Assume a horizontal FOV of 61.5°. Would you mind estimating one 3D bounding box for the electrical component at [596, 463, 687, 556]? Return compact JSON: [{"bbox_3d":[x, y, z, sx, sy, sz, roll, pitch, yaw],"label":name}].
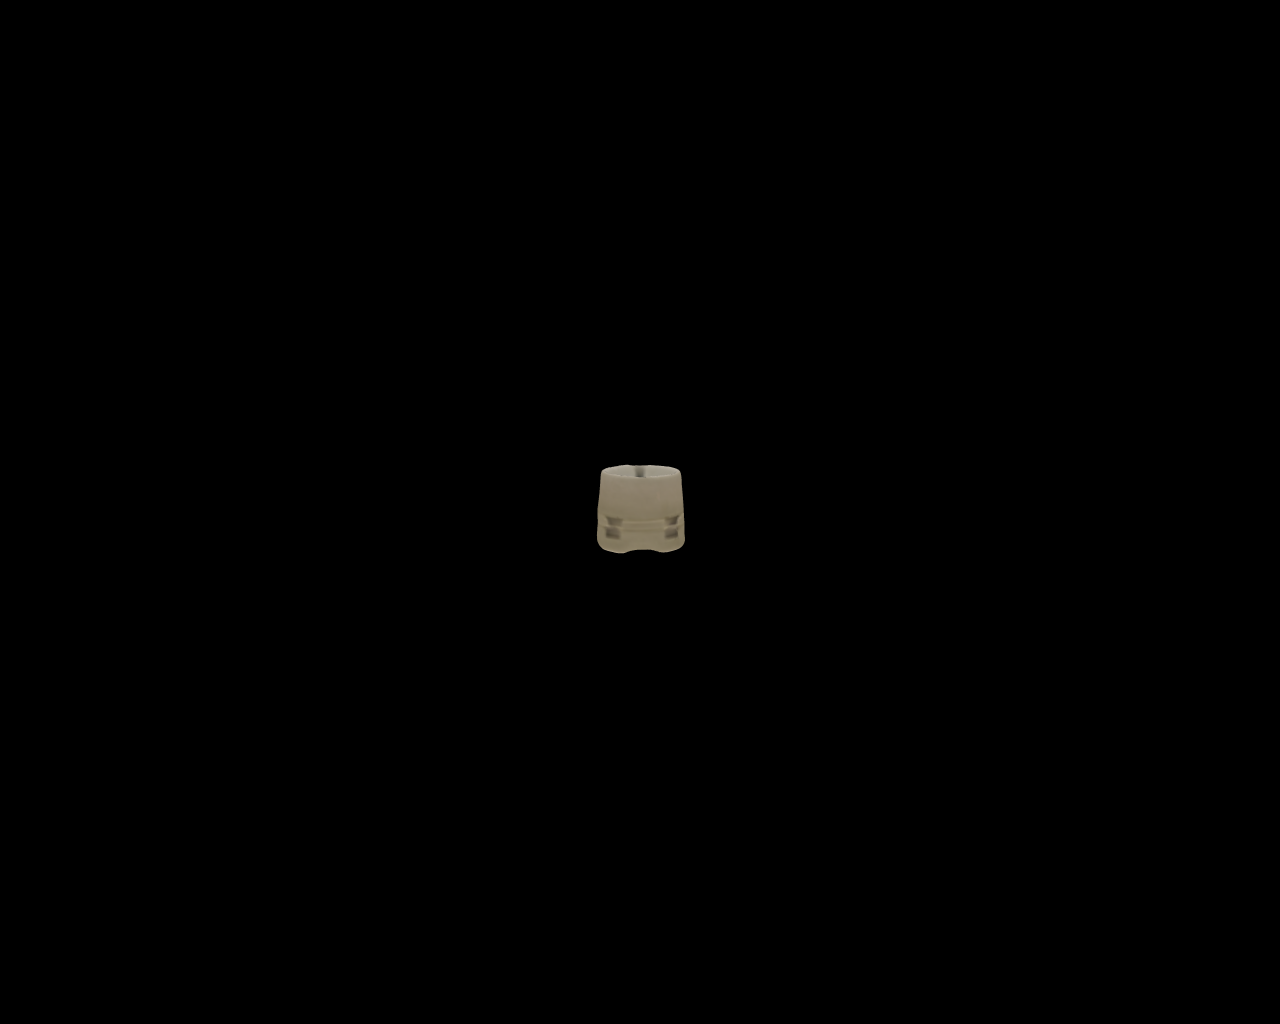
[{"bbox_3d":[0.001,-0.003,0.650,0.055,0.047,0.055,0,12,0],"label":"electrical component"}]
